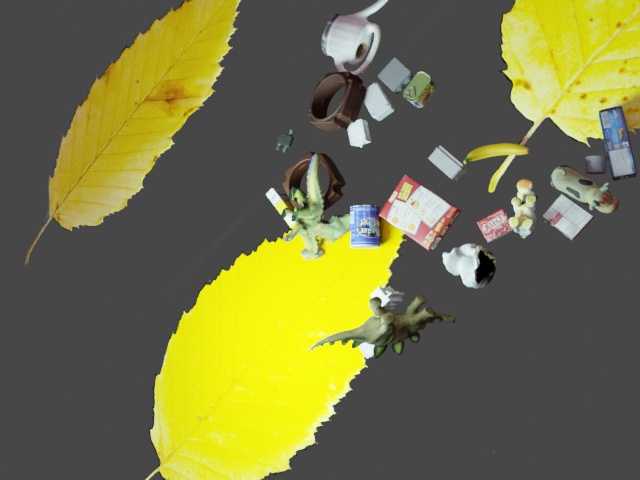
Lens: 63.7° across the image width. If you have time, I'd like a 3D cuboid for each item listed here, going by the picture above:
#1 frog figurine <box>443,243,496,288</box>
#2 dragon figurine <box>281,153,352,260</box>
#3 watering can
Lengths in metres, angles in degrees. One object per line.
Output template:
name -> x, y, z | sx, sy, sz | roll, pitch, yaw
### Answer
frog figurine -> 0.462, 0.080, 1.605 | 0.123, 0.137, 0.158 | -8, -1, -26
dragon figurine -> 0.005, -0.091, 1.805 | 0.242, 0.403, 0.125 | 14, 28, -25
watering can -> 0.132, -0.765, 1.868 | 0.226, 0.344, 0.104 | 29, 13, 28
